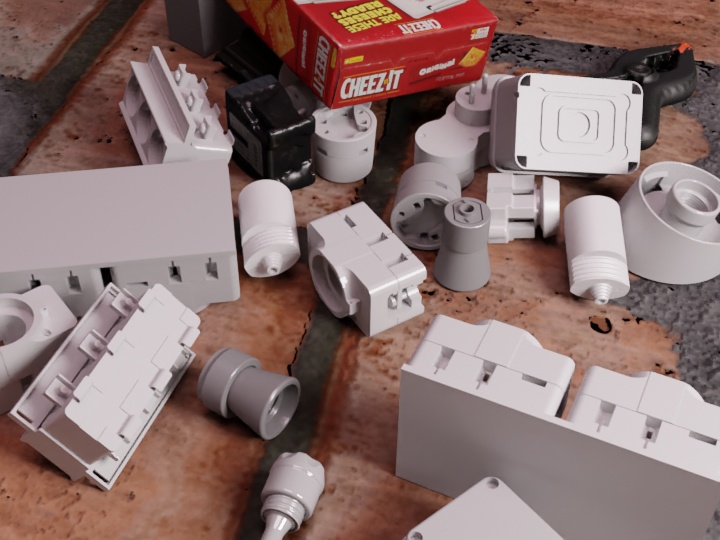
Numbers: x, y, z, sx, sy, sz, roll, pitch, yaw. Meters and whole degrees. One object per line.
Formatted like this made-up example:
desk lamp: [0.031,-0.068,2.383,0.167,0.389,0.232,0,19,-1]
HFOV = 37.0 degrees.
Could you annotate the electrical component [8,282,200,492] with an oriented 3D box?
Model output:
electrical component: [-0.158,0.069,0.702,0.079,0.063,0.121,43,46,-16]

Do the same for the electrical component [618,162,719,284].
electrical component: [0.248,-0.036,0.840,0.099,0.064,0.099,10,46,-10]

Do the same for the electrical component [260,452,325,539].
electrical component: [-0.045,0.143,0.657,0.035,0.035,0.061,13,48,13]

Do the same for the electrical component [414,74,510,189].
electrical component: [0.099,-0.131,0.913,0.052,0.073,0.138,29,51,26]

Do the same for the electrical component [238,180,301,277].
electrical component: [-0.070,-0.027,0.825,0.043,0.043,0.081,-5,44,-6]

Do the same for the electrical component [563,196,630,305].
electrical component: [0.178,-0.011,0.809,0.043,0.043,0.081,1,57,1]

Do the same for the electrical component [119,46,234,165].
electrical component: [-0.155,-0.121,0.906,0.063,0.078,0.121,2,39,-31]

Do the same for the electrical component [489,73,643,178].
electrical component: [0.165,-0.116,0.875,0.113,0.078,0.057,1,3,-17]

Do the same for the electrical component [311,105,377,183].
electrical component: [-0.014,-0.106,0.905,0.055,0.047,0.055,0,44,0]

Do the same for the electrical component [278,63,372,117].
electrical component: [-0.043,-0.154,0.956,0.077,0.044,0.079,31,52,28]

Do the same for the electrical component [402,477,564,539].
electrical component: [0.082,0.181,0.602,0.078,0.057,0.113,-29,51,-27]

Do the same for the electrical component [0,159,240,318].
electrical component: [-0.187,-0.020,0.804,0.186,0.060,0.105,-5,44,-6]

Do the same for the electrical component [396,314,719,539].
electrical component: [0.120,0.104,0.648,0.186,0.105,0.060,18,47,17]

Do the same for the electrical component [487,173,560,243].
electrical component: [0.129,-0.049,0.850,0.055,0.048,0.066,0,44,10]

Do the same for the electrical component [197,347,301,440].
electrical component: [-0.074,0.081,0.713,0.055,0.045,0.045,24,49,23]

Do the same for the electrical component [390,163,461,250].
electrical component: [0.053,-0.051,0.845,0.055,0.055,0.047,5,41,4]

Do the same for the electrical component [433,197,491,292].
electrical component: [0.078,-0.021,0.805,0.044,0.065,0.044,0,44,0]

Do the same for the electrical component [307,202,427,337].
electrical component: [0.000,0.000,0.793,0.056,0.050,0.089,-23,48,-23]

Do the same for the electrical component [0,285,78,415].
electrical component: [-0.239,0.054,0.731,0.089,0.055,0.050,-28,51,-26]
